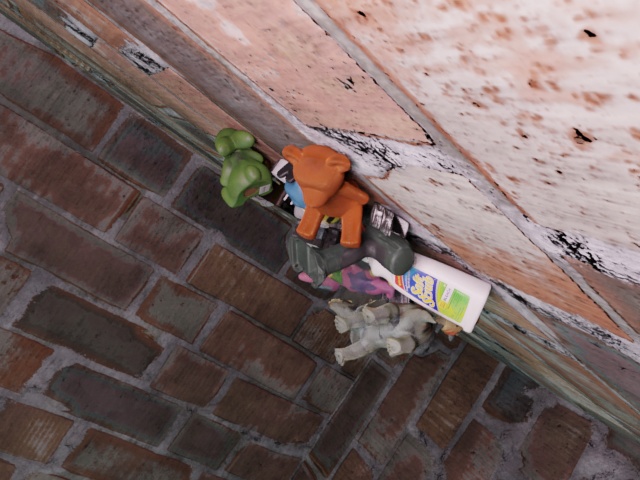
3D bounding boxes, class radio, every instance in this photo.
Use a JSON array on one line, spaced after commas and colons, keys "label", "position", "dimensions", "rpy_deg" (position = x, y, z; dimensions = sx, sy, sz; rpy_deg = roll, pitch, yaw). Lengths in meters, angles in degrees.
[{"label": "radio", "position": [-0.066, -0.100, 1.438], "dimensions": [0.131, 0.073, 0.229], "rpy_deg": [32, -177, 42]}]

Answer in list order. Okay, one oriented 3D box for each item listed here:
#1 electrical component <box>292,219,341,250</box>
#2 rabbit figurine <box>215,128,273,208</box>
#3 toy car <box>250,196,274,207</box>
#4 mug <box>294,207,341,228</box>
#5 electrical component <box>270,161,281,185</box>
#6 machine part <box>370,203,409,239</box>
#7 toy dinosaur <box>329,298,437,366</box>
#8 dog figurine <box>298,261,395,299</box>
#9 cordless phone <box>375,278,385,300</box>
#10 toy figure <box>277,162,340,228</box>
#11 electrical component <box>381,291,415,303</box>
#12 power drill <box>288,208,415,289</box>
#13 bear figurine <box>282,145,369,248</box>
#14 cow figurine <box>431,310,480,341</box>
[{"label": "electrical component", "position": [-0.003, -0.004, 1.293], "dimensions": [0.115, 0.058, 0.134], "rpy_deg": [13, 171, 16]}, {"label": "rabbit figurine", "position": [-0.192, -0.180, 1.206], "dimensions": [0.170, 0.121, 0.159], "rpy_deg": [61, 170, 13]}, {"label": "toy car", "position": [-0.159, -0.149, 1.546], "dimensions": [0.162, 0.103, 0.109], "rpy_deg": [36, 178, 12]}, {"label": "mug", "position": [0.004, -0.068, 1.299], "dimensions": [0.107, 0.081, 0.109], "rpy_deg": [25, 170, 17]}, {"label": "electrical component", "position": [-0.079, -0.145, 1.268], "dimensions": [0.102, 0.045, 0.078], "rpy_deg": [34, 179, 13]}, {"label": "machine part", "position": [0.116, -0.034, 0.928], "dimensions": [0.084, 0.039, 0.139], "rpy_deg": [38, -171, 10]}, {"label": "toy dinosaur", "position": [0.155, 0.179, 1.125], "dimensions": [0.192, 0.131, 0.405], "rpy_deg": [-15, -179, -36]}, {"label": "dog figurine", "position": [0.066, 0.053, 1.182], "dimensions": [0.219, 0.108, 0.191], "rpy_deg": [6, 143, 4]}, {"label": "cordless phone", "position": [0.231, 0.138, 1.449], "dimensions": [0.184, 0.147, 0.089], "rpy_deg": [46, -158, -54]}, {"label": "toy figure", "position": [-0.011, -0.091, 1.078], "dimensions": [0.180, 0.089, 0.082], "rpy_deg": [52, -166, -47]}, {"label": "electrical component", "position": [0.184, 0.129, 1.273], "dimensions": [0.075, 0.047, 0.119], "rpy_deg": [-4, 172, 24]}, {"label": "power drill", "position": [0.048, 0.008, 1.001], "dimensions": [0.207, 0.085, 0.232], "rpy_deg": [-12, -148, -28]}, {"label": "bear figurine", "position": [0.008, -0.068, 0.844], "dimensions": [0.120, 0.132, 0.195], "rpy_deg": [12, 176, 15]}, {"label": "cow figurine", "position": [0.265, 0.131, 1.170], "dimensions": [0.085, 0.127, 0.195], "rpy_deg": [32, -179, -39]}]
